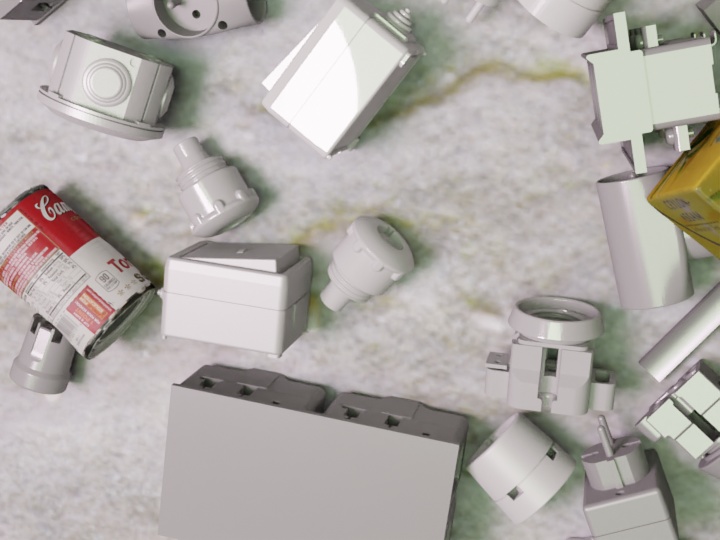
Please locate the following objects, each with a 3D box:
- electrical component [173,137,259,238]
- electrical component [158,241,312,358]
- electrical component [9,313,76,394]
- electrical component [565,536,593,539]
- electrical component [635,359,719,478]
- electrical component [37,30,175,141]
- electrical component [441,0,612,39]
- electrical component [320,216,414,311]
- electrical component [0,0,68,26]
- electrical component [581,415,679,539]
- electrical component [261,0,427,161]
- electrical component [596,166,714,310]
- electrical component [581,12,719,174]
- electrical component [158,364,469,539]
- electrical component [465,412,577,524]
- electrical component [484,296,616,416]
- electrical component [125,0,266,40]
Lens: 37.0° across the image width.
[{"bbox_3d":[-0.098,-0.055,0.691,0.048,0.048,0.062,-31,87,17],"label":"electrical component"},{"bbox_3d":[-0.084,0.013,0.692,0.096,0.062,0.061,9,104,11],"label":"electrical component"},{"bbox_3d":[-0.217,0.057,0.745,0.040,0.040,0.046,22,100,8],"label":"electrical component"},{"bbox_3d":[0.172,0.219,0.683,0.100,0.048,0.099,-2,101,14],"label":"electrical component"},{"bbox_3d":[0.210,0.091,0.649,0.055,0.048,0.066,45,108,9],"label":"electrical component"},{"bbox_3d":[-0.156,-0.115,0.673,0.080,0.080,0.051,21,100,8],"label":"electrical component"},{"bbox_3d":[0.075,-0.177,0.619,0.138,0.052,0.073,38,123,3],"label":"electrical component"},{"bbox_3d":[0.000,0.000,0.679,0.048,0.048,0.062,44,115,1],"label":"electrical component"},{"bbox_3d":[-0.177,-0.249,0.658,0.186,0.060,0.105,-33,93,17],"label":"electrical component"},{"bbox_3d":[0.159,0.127,0.657,0.047,0.066,0.076,-19,97,16],"label":"electrical component"},{"bbox_3d":[-0.008,-0.123,0.644,0.061,0.062,0.096,40,108,2],"label":"electrical component"},{"bbox_3d":[0.185,-0.023,0.630,0.079,0.043,0.077,-11,99,15],"label":"electrical component"},{"bbox_3d":[0.155,-0.100,0.580,0.063,0.121,0.078,-9,100,12],"label":"electrical component"},{"bbox_3d":[-0.030,0.133,0.706,0.186,0.060,0.105,10,104,11],"label":"electrical component"},{"bbox_3d":[0.100,0.123,0.677,0.047,0.055,0.055,45,108,5],"label":"electrical component"},{"bbox_3d":[0.118,0.050,0.655,0.078,0.058,0.057,6,106,12],"label":"electrical component"},{"bbox_3d":[-0.104,-0.185,0.658,0.077,0.044,0.079,-4,115,14],"label":"electrical component"}]
